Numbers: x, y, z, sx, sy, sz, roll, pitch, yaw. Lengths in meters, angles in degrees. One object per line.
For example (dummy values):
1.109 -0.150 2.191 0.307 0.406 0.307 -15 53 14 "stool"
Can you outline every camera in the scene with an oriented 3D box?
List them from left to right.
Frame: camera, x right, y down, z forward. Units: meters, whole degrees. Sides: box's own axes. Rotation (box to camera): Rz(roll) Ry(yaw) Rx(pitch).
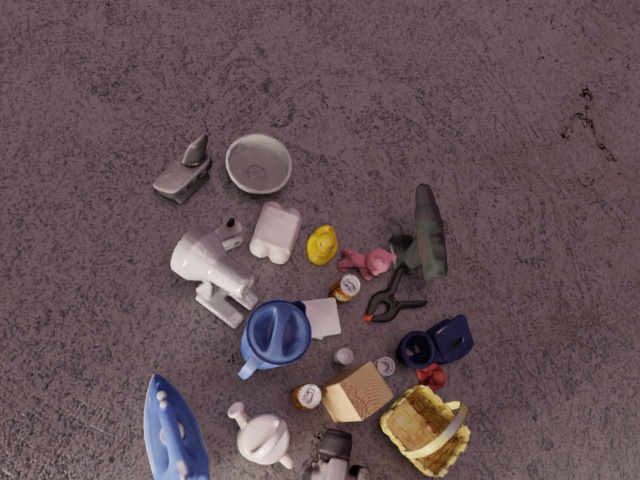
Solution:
0.047 0.498 1.269 0.143 0.100 0.137 17 69 -9 "camera"

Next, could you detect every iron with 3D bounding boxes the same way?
-0.309 0.394 1.187 0.119 0.141 0.258 -17 77 -19 "iron"

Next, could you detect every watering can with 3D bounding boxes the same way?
-0.122 0.414 1.201 0.173 0.194 0.101 23 68 -6 "watering can"

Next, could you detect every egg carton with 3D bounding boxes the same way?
-0.108 -0.018 1.415 0.107 0.069 0.150 19 69 -8 "egg carton"

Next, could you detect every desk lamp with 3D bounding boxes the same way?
-0.224 0.081 1.273 0.203 0.213 0.118 38 67 0 "desk lamp"

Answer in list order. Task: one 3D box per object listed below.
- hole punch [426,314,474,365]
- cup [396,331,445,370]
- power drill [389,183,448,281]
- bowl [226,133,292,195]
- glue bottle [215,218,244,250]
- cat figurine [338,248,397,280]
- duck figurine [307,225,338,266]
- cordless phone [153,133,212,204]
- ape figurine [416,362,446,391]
0.330 0.250 1.431 0.109 0.091 0.101 -28 81 -21 "hole punch"
0.236 0.277 1.395 0.118 0.095 0.092 20 68 -7 "cup"
0.246 -0.002 1.428 0.076 0.208 0.229 -9 75 -17 "power drill"
-0.157 -0.182 1.453 0.168 0.074 0.167 5 71 -13 "bowl"
-0.211 -0.018 1.331 0.078 0.173 0.037 -16 77 -19 "glue bottle"
0.121 0.050 1.427 0.128 0.117 0.067 16 69 -9 "cat figurine"
0.013 0.005 1.430 0.077 0.086 0.104 20 68 -7 "duck figurine"
-0.320 -0.177 1.348 0.094 0.185 0.148 37 67 0 "cordless phone"
0.277 0.333 1.389 0.076 0.092 0.078 30 67 -3 "ape figurine"
